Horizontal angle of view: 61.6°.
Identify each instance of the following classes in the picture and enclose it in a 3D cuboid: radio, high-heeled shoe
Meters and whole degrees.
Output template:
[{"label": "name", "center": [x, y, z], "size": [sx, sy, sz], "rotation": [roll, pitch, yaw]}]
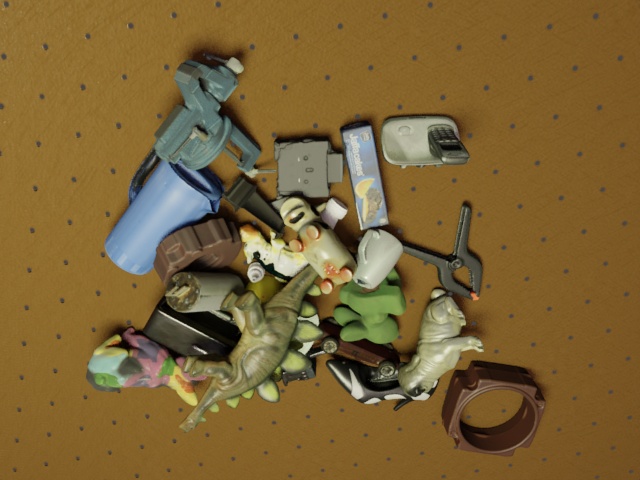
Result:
[{"label": "radio", "center": [-0.241, 0.193, 1.131], "size": [0.229, 0.131, 0.073], "rotation": [31, 107, -10]}, {"label": "high-heeled shoe", "center": [0.145, 0.296, 1.194], "size": [0.248, 0.086, 0.145], "rotation": [34, 109, -19]}]

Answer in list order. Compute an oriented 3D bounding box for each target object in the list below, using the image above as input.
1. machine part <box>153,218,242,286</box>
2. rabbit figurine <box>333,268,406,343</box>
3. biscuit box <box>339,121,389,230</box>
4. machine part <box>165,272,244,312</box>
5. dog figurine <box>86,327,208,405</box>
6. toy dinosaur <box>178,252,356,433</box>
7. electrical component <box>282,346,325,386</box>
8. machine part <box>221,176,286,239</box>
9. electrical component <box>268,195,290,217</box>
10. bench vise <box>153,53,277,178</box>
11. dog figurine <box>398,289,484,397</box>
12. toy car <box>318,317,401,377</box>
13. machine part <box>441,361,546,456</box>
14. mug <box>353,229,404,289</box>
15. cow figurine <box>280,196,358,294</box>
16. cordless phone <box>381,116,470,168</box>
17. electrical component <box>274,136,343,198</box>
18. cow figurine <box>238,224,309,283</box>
[{"label": "machine part", "center": [-0.236, 0.028, 1.047], "size": [0.179, 0.179, 0.056], "rotation": [-34, 73, 12]}, {"label": "rabbit figurine", "center": [0.112, 0.161, 1.129], "size": [0.159, 0.121, 0.170], "rotation": [-18, 124, -1]}, {"label": "biscuit box", "center": [0.087, -0.126, 1.050], "size": [0.059, 0.063, 0.202], "rotation": [-12, 110, 3]}, {"label": "machine part", "center": [-0.222, 0.101, 1.056], "size": [0.079, 0.243, 0.079], "rotation": [-1, 86, 21]}, {"label": "dog figurine", "center": [-0.355, 0.283, 1.146], "size": [0.219, 0.191, 0.108], "rotation": [23, 103, 8]}, {"label": "toy dinosaur", "center": [-0.102, 0.178, 1.032], "size": [0.198, 0.105, 0.471], "rotation": [40, 81, -23]}, {"label": "electrical component", "center": [-0.031, 0.270, 1.191], "size": [0.119, 0.075, 0.047], "rotation": [-20, 109, 4]}, {"label": "machine part", "center": [-0.122, -0.061, 1.047], "size": [0.139, 0.084, 0.039], "rotation": [43, 130, -9]}, {"label": "electrical component", "center": [-0.071, -0.062, 1.095], "size": [0.094, 0.021, 0.063], "rotation": [-18, 109, 8]}, {"label": "bench vise", "center": [-0.183, -0.206, 0.986], "size": [0.240, 0.129, 0.223], "rotation": [41, 73, -44]}, {"label": "dog figurine", "center": [0.225, 0.216, 1.132], "size": [0.191, 0.172, 0.121], "rotation": [-31, 146, 5]}, {"label": "toy car", "center": [0.083, 0.237, 1.169], "size": [0.202, 0.089, 0.053], "rotation": [25, 110, -10]}, {"label": "machine part", "center": [0.393, 0.387, 1.225], "size": [0.201, 0.087, 0.201], "rotation": [10, 108, -3]}, {"label": "mug", "center": [0.106, 0.037, 1.067], "size": [0.081, 0.107, 0.109], "rotation": [19, 158, 31]}, {"label": "cow figurine", "center": [-0.002, -0.003, 1.016], "size": [0.085, 0.127, 0.195], "rotation": [-40, 86, 20]}, {"label": "cordless phone", "center": [0.188, -0.162, 0.972], "size": [0.147, 0.184, 0.088], "rotation": [-1, 115, 0]}, {"label": "electrical component", "center": [-0.022, -0.143, 1.047], "size": [0.134, 0.058, 0.114], "rotation": [-2, 112, 1]}, {"label": "cow figurine", "center": [-0.098, 0.032, 1.107], "size": [0.167, 0.068, 0.098], "rotation": [22, 114, -10]}]
